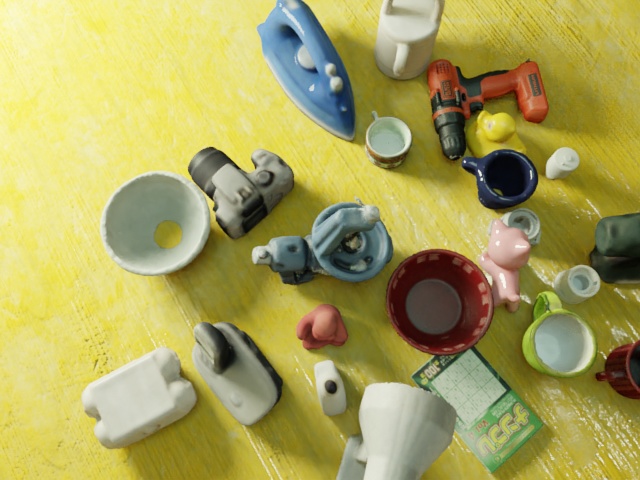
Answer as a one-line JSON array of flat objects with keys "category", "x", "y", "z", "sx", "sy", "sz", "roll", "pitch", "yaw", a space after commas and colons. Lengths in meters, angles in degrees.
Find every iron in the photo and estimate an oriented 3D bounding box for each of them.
[{"category": "iron", "x": -0.008, "y": -0.295, "z": 0.939, "sx": 0.119, "sy": 0.141, "sz": 0.258, "roll": -29, "pitch": 76, "yaw": -8}]

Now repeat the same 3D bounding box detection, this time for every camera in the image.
[{"category": "camera", "x": -0.132, "y": -0.098, "z": 0.903, "sx": 0.136, "sy": 0.101, "sz": 0.143, "roll": 44, "pitch": 78, "yaw": 11}]

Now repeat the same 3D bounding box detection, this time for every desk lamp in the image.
[{"category": "desk lamp", "x": 0.088, "y": 0.292, "z": 0.736, "sx": 0.118, "sy": 0.213, "sz": 0.203, "roll": 18, "pitch": 75, "yaw": 5}]

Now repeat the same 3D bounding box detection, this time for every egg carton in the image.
[{"category": "egg carton", "x": -0.259, "y": 0.229, "z": 0.826, "sx": 0.150, "sy": 0.069, "sz": 0.107, "roll": -28, "pitch": 76, "yaw": -8}]

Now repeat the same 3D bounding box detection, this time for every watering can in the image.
[{"category": "watering can", "x": 0.145, "y": -0.362, "z": 0.932, "sx": 0.101, "sy": 0.194, "sz": 0.173, "roll": -9, "pitch": 74, "yaw": -3}]

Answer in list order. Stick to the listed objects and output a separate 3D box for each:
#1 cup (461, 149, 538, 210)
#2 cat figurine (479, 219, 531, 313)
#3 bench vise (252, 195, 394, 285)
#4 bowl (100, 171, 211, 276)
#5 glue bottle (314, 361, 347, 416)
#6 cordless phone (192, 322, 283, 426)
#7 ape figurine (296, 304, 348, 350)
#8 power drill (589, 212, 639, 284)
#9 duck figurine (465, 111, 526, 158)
[{"category": "cup", "x": 0.272, "y": -0.090, "z": 0.907, "sx": 0.117, "sy": 0.095, "sz": 0.092, "roll": 22, "pitch": 75, "yaw": 6}, {"category": "cat figurine", "x": 0.283, "y": 0.038, "z": 0.859, "sx": 0.067, "sy": 0.118, "sz": 0.128, "roll": 1, "pitch": 74, "yaw": 0}, {"category": "bench vise", "x": 0.013, "y": 0.013, "z": 0.811, "sx": 0.207, "sy": 0.220, "sz": 0.121, "roll": -26, "pitch": 76, "yaw": -7}, {"category": "bowl", "x": -0.247, "y": -0.017, "z": 0.893, "sx": 0.167, "sy": 0.075, "sz": 0.167, "roll": 0, "pitch": 74, "yaw": 0}, {"category": "glue bottle", "x": 0.013, "y": 0.201, "z": 0.782, "sx": 0.037, "sy": 0.173, "sz": 0.078, "roll": -15, "pitch": 75, "yaw": -4}, {"category": "cordless phone", "x": -0.120, "y": 0.178, "z": 0.781, "sx": 0.094, "sy": 0.185, "sz": 0.147, "roll": -42, "pitch": 78, "yaw": -11}, {"category": "ape figurine", "x": 0.006, "y": 0.129, "z": 0.844, "sx": 0.077, "sy": 0.092, "sz": 0.076, "roll": 27, "pitch": 76, "yaw": 7}, {"category": "power drill", "x": 0.496, "y": 0.006, "z": 0.823, "sx": 0.229, "sy": 0.208, "sz": 0.075, "roll": -1, "pitch": 74, "yaw": 0}, {"category": "duck figurine", "x": 0.294, "y": -0.171, "z": 0.935, "sx": 0.104, "sy": 0.086, "sz": 0.077, "roll": 38, "pitch": 77, "yaw": 10}]
